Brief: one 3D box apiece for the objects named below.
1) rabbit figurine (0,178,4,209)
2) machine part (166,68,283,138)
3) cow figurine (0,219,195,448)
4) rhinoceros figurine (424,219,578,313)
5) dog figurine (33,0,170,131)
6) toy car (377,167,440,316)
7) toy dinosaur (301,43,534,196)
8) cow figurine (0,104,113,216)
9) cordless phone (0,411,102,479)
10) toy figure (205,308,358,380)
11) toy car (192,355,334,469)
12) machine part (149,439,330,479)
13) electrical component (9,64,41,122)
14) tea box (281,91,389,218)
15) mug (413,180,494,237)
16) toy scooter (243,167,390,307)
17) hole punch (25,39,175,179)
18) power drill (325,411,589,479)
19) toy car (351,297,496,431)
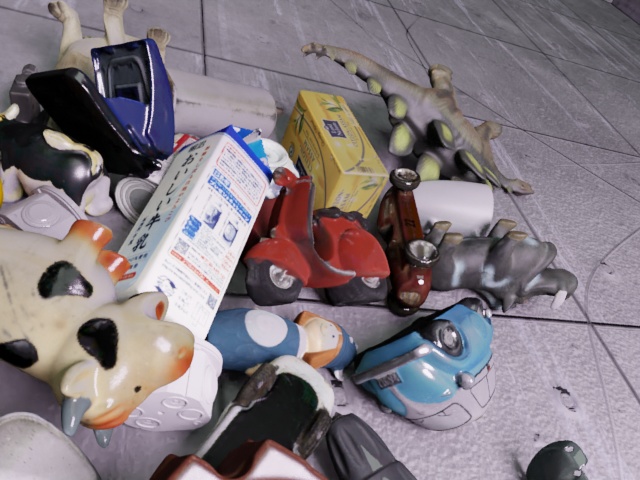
[{"bbox_3d":[-0.322,-0.032,0.425,0.122,0.162,0.173,9,24,-1],"label":"rabbit figurine"},{"bbox_3d":[-0.136,-0.161,0.663,0.079,0.079,0.243,47,31,24],"label":"machine part"},{"bbox_3d":[-0.177,0.052,0.349,0.195,0.085,0.127,13,63,4],"label":"cow figurine"},{"bbox_3d":[0.212,0.035,0.641,0.190,0.112,0.073,6,14,-4],"label":"rhinoceros figurine"},{"bbox_3d":[-0.257,-0.171,0.654,0.172,0.121,0.190,25,63,-61],"label":"dog figurine"},{"bbox_3d":[0.095,-0.006,0.633,0.053,0.089,0.202,3,43,-5],"label":"toy car"},{"bbox_3d":[0.164,-0.168,0.790,0.471,0.105,0.199,28,41,-24],"label":"toy dinosaur"},{"bbox_3d":[-0.282,-0.081,0.518,0.167,0.098,0.068,29,47,4],"label":"cow figurine"},{"bbox_3d":[-0.178,0.140,0.266,0.089,0.184,0.147,22,40,3],"label":"cordless phone"},{"bbox_3d":[-0.030,0.095,0.491,0.154,0.058,0.064,7,75,-23],"label":"toy figure"},{"bbox_3d":[-0.060,0.168,0.384,0.073,0.056,0.202,38,51,5],"label":"toy car"},{"bbox_3d":[-0.038,0.225,0.271,0.201,0.087,0.201,40,53,-4],"label":"machine part"},{"bbox_3d":[-0.325,-0.149,0.593,0.021,0.063,0.094,3,45,-17],"label":"electrical component"},{"bbox_3d":[0.012,-0.104,0.692,0.068,0.098,0.170,0,45,-28],"label":"tea box"},{"bbox_3d":[0.166,-0.032,0.716,0.107,0.080,0.109,9,49,0],"label":"mug"},{"bbox_3d":[-0.001,-0.002,0.540,0.184,0.075,0.135,8,70,-44],"label":"toy scooter"},{"bbox_3d":[-0.195,-0.127,0.517,0.142,0.115,0.092,8,47,37],"label":"hole punch"},{"bbox_3d":[0.131,0.220,0.419,0.207,0.086,0.232,-1,48,-33],"label":"power drill"},{"bbox_3d":[0.113,0.124,0.509,0.161,0.109,0.103,-14,75,-50],"label":"toy car"}]
